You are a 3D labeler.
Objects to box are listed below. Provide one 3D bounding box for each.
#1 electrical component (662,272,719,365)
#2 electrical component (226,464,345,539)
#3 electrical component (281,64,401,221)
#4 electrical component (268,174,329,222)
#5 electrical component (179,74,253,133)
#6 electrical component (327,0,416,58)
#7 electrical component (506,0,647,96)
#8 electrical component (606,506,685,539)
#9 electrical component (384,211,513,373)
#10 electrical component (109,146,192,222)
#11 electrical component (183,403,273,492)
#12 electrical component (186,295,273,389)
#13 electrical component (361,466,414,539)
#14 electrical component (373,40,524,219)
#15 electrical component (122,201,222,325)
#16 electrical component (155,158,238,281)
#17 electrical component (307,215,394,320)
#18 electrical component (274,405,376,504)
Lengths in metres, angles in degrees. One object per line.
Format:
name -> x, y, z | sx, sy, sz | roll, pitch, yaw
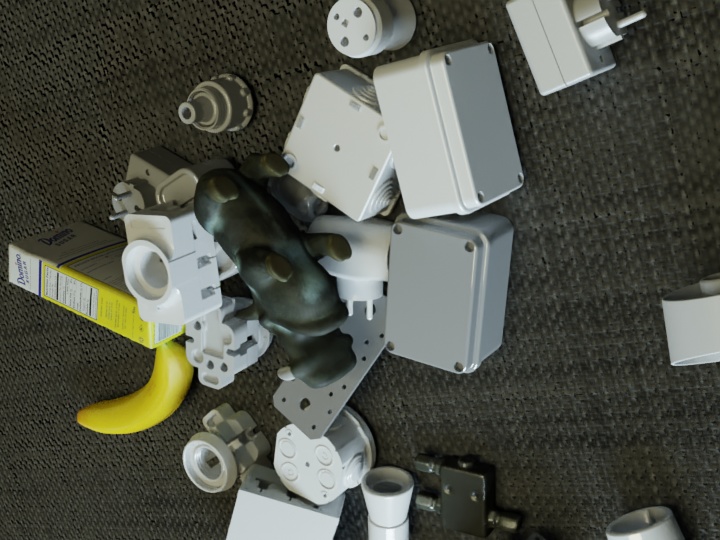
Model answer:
electrical component -> 0.240, 0.032, 0.672 | 0.099, 0.099, 0.064 | -14, 92, 36
electrical component -> -0.076, 0.258, 0.957 | 0.089, 0.061, 0.150 | 16, 106, 2
electrical component -> -0.006, -0.095, 0.815 | 0.100, 0.048, 0.099 | 36, 119, 19
electrical component -> -0.055, -0.064, 0.872 | 0.061, 0.035, 0.035 | 30, 121, 33
electrical component -> -0.121, -0.132, 0.873 | 0.048, 0.062, 0.048 | 12, 112, 30
electrical component -> 0.008, -0.178, 0.776 | 0.045, 0.055, 0.045 | 12, 112, 30
electrical component -> 0.147, -0.159, 0.695 | 0.077, 0.047, 0.065 | -19, 95, 37
electrical component -> 0.209, 0.202, 0.777 | 0.055, 0.055, 0.047 | -21, 91, 37
electrical component -> 0.065, 0.013, 0.804 | 0.078, 0.057, 0.113 | 15, 114, 29
electrical component -> -0.188, -0.063, 0.934 | 0.047, 0.077, 0.065 | 31, 121, 21
electrical component -> -0.124, 0.168, 0.984 | 0.058, 0.057, 0.078 | -41, 82, 36
electrical component -> -0.113, 0.056, 0.937 | 0.058, 0.057, 0.078 | 14, 114, 29
electrical component -> 0.024, 0.205, 0.909 | 0.044, 0.044, 0.065 | 13, 118, 30
electrical component -> 0.064, -0.099, 0.753 | 0.057, 0.078, 0.113 | -7, 102, 38
electrical component -> -0.153, -0.005, 0.867 | 0.050, 0.056, 0.089 | 4, 109, 32
electrical component -> -0.120, -0.043, 0.906 | 0.054, 0.059, 0.095 | -27, 90, 37
electrical component -> 0.000, 0.000, 0.848 | 0.077, 0.043, 0.079 | 10, 108, 32
electrical component -> -0.031, 0.156, 0.922 | 0.080, 0.051, 0.080 | 12, 112, 30
